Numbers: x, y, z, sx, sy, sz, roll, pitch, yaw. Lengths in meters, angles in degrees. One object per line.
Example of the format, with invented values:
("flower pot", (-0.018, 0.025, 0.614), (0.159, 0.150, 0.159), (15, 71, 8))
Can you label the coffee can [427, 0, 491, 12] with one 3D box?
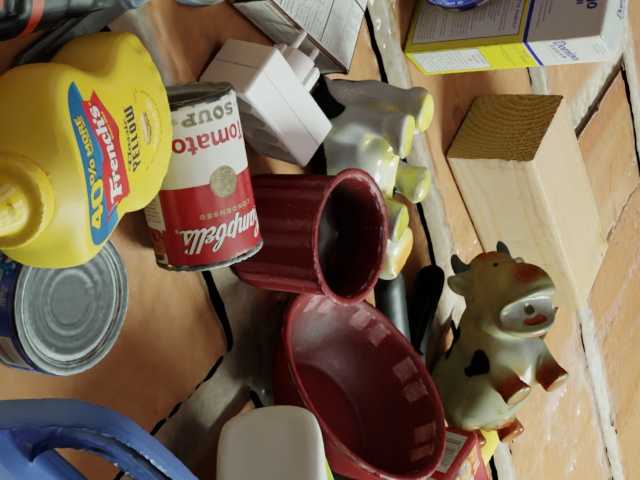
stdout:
("coffee can", (0.084, -0.249, 0.824), (0.140, 0.103, 0.103), (17, 80, -55))

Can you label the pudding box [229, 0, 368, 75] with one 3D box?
("pudding box", (-0.010, -0.180, 0.754), (0.113, 0.039, 0.090), (33, 68, -50))

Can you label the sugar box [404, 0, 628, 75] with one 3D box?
("sugar box", (0.163, -0.190, 0.881), (0.048, 0.177, 0.093), (37, 63, -50))

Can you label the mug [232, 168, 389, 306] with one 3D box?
("mug", (-0.005, 0.001, 0.744), (0.117, 0.082, 0.093), (42, 60, -49))

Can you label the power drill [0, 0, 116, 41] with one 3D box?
("power drill", (-0.171, -0.186, 0.499), (0.184, 0.057, 0.188), (-28, 117, -51))

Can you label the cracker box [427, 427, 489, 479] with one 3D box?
("cracker box", (0.096, 0.294, 0.941), (0.164, 0.072, 0.213), (-49, 133, -40))

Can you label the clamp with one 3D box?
("clamp", (0.074, 0.098, 0.912), (0.120, 0.039, 0.171), (-12, 110, -56))

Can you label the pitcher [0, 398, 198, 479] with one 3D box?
("pitcher", (-0.162, 0.128, 0.484), (0.149, 0.145, 0.242), (-56, 134, -30))

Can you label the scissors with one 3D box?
("scissors", (-0.111, -0.167, 0.628), (0.201, 0.016, 0.096), (-31, 118, -50))

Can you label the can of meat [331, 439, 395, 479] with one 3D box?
("can of meat", (0.041, 0.188, 0.841), (0.102, 0.057, 0.084), (-75, 152, -51))

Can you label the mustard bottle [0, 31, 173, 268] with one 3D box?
("mustard bottle", (-0.124, -0.040, 0.516), (0.191, 0.058, 0.096), (-67, 154, -69))

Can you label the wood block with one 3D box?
("wood block", (0.206, -0.036, 1.043), (0.090, 0.090, 0.206), (-60, 139, -32))

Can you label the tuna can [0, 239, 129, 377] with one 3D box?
("tuna can", (-0.146, 0.031, 0.585), (0.085, 0.034, 0.086), (-10, 102, -55))

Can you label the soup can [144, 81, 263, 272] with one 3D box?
("soup can", (-0.076, -0.040, 0.648), (0.068, 0.069, 0.102), (-32, 119, -50))

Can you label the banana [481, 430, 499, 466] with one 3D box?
("banana", (0.162, 0.145, 1.051), (0.069, 0.037, 0.198), (8, 86, -39))

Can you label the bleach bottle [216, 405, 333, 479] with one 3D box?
("bleach bottle", (-0.005, 0.217, 0.745), (0.251, 0.068, 0.102), (70, 14, -52))

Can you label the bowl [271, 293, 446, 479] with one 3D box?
("bowl", (0.018, 0.114, 0.777), (0.162, 0.055, 0.162), (33, 34, -26))
